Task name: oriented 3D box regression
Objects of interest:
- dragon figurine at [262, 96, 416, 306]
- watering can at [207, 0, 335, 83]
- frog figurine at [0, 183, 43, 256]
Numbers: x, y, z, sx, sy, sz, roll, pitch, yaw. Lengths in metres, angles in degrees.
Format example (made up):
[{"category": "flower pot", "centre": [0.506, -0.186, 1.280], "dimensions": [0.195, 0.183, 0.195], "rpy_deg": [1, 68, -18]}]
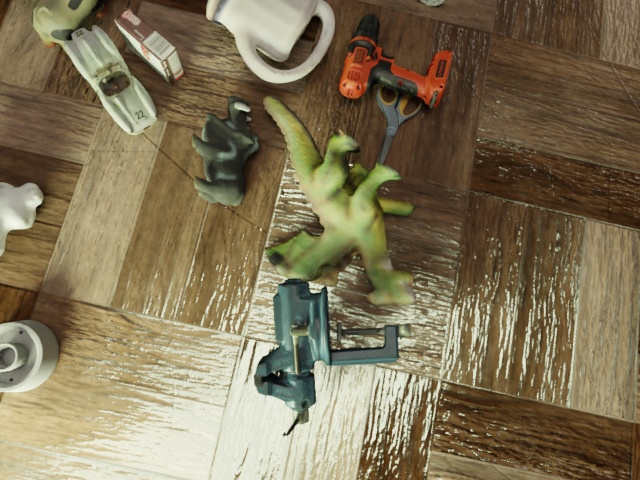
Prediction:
[{"category": "dragon figurine", "centre": [0.003, -0.043, 0.854], "dimensions": [0.413, 0.121, 0.244], "rpy_deg": [36, 85, 13]}, {"category": "watering can", "centre": [-0.064, -0.442, 0.932], "dimensions": [0.223, 0.103, 0.353], "rpy_deg": [29, 67, -15]}, {"category": "frog figurine", "centre": [-0.513, -0.034, 0.791], "dimensions": [0.159, 0.120, 0.140], "rpy_deg": [-26, 61, 1]}]
